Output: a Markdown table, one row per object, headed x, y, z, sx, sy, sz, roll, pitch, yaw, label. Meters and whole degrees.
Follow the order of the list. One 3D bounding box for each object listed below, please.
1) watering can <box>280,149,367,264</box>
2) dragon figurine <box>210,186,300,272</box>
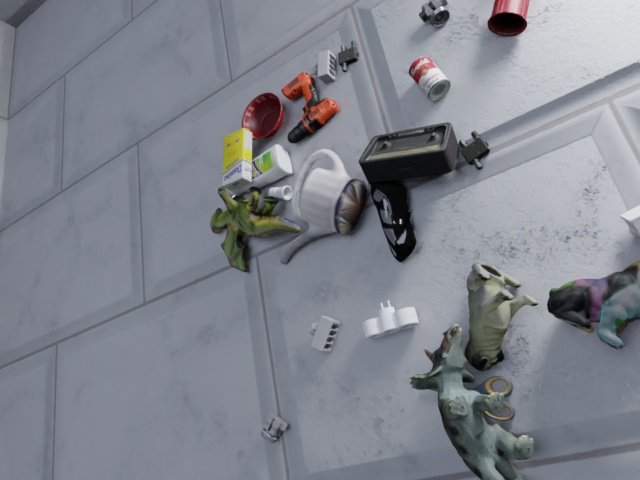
| x | y | z | sx | sy | sz | roll | pitch | yaw | label |
| --- | --- | --- | --- | --- | --- | --- | --- | --- | --- |
| 0.004 | -0.071 | 1.406 | 0.226 | 0.104 | 0.345 | 21 | 100 | 37 | watering can |
| -0.214 | -0.020 | 1.532 | 0.415 | 0.123 | 0.239 | 35 | 120 | 41 | dragon figurine |
